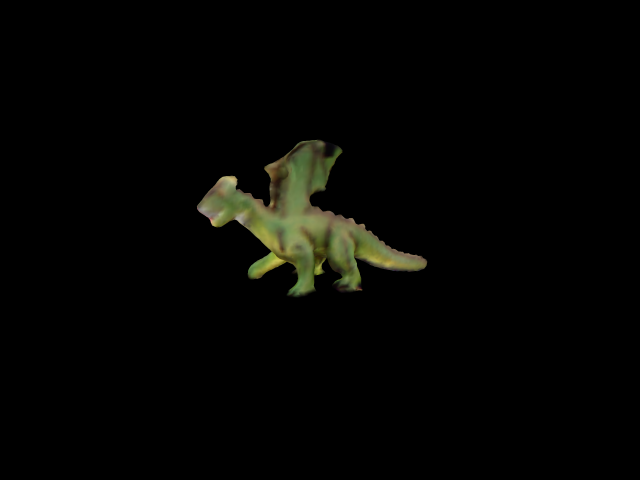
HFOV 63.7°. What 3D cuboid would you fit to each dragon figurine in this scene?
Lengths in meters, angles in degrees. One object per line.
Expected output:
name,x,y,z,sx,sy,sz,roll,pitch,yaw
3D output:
dragon figurine,0.003,-0.043,0.850,0.411,0.240,0.123,-6,12,-24
